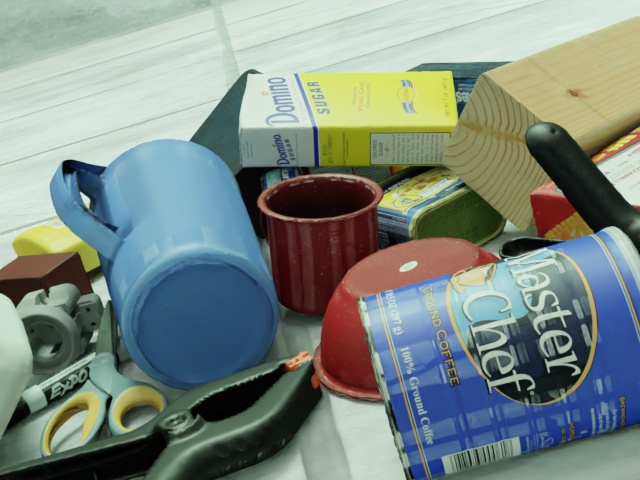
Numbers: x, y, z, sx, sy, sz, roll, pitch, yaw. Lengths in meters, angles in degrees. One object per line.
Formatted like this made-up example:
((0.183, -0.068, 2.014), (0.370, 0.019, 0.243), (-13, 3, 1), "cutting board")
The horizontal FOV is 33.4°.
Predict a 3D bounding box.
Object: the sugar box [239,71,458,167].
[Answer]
((0.023, -0.102, 0.886), (0.176, 0.048, 0.093), (1, 37, 1), "sugar box")

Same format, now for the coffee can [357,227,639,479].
((0.100, 0.061, 0.558), (0.140, 0.103, 0.103), (-16, 20, 3), "coffee can")

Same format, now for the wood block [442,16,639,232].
((0.206, -0.097, 0.835), (0.205, 0.090, 0.091), (-24, 58, -37), "wood block")

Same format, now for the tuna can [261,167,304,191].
((-0.021, -0.020, 0.893), (0.034, 0.086, 0.086), (-17, 20, 4), "tuna can")

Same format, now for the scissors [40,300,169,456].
((-0.137, 0.093, 0.759), (0.096, 0.016, 0.201), (-6, 29, 13), "scissors")

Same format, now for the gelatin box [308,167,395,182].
((0.029, -0.059, 0.951), (0.073, 0.089, 0.030), (-15, 20, 6), "gelatin box")

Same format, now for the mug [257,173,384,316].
((-0.005, 0.001, 0.805), (0.093, 0.081, 0.117), (-25, 31, -38), "mug")

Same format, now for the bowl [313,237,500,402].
((0.066, 0.042, 0.706), (0.162, 0.055, 0.162), (-15, 19, 5), "bowl")

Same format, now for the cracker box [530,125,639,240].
((0.273, -0.024, 0.694), (0.164, 0.072, 0.214), (-30, 24, -29), "cracker box")

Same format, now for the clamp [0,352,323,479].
((-0.090, 0.124, 0.637), (0.209, 0.036, 0.165), (-30, 23, -38), "clamp")

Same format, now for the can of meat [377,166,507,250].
((0.085, -0.019, 0.851), (0.101, 0.057, 0.084), (-27, 24, -28), "can of meat")

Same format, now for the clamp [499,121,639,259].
((0.179, 0.014, 0.632), (0.171, 0.120, 0.039), (40, 65, 18), "clamp")

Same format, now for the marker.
((-0.191, 0.106, 0.791), (0.120, 0.020, 0.020), (-30, 24, -33), "marker")

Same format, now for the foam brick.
((-0.248, 0.045, 0.949), (0.078, 0.053, 0.051), (-3, 24, 32), "foam brick")

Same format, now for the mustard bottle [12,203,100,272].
((-0.206, -0.018, 1.075), (0.191, 0.058, 0.096), (-31, 24, -34), "mustard bottle")

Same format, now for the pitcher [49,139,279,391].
((-0.115, 0.011, 0.812), (0.149, 0.145, 0.243), (-17, 22, -8), "pitcher")
